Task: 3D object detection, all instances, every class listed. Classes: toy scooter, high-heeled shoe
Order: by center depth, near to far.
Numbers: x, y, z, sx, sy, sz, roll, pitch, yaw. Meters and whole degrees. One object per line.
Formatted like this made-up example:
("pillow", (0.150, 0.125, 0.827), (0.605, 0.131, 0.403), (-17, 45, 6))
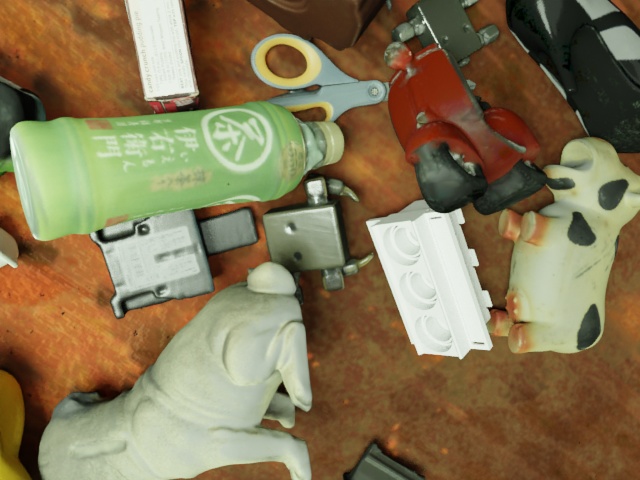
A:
("toy scooter", (0.107, -0.088, 0.419), (0.184, 0.075, 0.135), (-5, 66, -53))
("high-heeled shoe", (0.266, -0.167, 0.491), (0.248, 0.086, 0.145), (9, 64, -33))

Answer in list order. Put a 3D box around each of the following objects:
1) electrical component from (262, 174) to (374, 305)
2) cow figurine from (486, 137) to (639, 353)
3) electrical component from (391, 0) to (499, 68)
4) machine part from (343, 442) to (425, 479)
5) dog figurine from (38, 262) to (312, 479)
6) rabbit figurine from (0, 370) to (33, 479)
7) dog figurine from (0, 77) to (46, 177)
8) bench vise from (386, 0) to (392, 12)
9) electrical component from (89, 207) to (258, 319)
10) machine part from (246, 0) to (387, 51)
("electrical component", (-0.002, -0.003, 0.441), (0.078, 0.045, 0.102), (-13, 102, 17))
("cow figurine", (0.230, 0.005, 0.482), (0.127, 0.085, 0.194), (7, 93, -10))
("electrical component", (0.105, -0.173, 0.449), (0.094, 0.021, 0.063), (-32, 98, -19))
("machine part", (0.034, 0.258, 0.487), (0.084, 0.039, 0.139), (38, 85, -20))
("dog figurine", (-0.108, 0.102, 0.387), (0.191, 0.121, 0.172), (-2, 93, -11))
("rabbit figurine", (-0.260, 0.162, 0.354), (0.173, 0.121, 0.162), (19, 70, 3))
("dog figurine", (-0.302, -0.036, 0.325), (0.191, 0.108, 0.219), (29, 94, -20))
("bench vise", (0.136, -0.277, 0.392), (0.241, 0.223, 0.128), (-19, 99, 19))
("electrical component", (-0.105, 0.007, 0.411), (0.119, 0.048, 0.074), (-12, 101, -12))
("machine part", (-0.030, -0.192, 0.340), (0.179, 0.179, 0.056), (33, 91, -17))
